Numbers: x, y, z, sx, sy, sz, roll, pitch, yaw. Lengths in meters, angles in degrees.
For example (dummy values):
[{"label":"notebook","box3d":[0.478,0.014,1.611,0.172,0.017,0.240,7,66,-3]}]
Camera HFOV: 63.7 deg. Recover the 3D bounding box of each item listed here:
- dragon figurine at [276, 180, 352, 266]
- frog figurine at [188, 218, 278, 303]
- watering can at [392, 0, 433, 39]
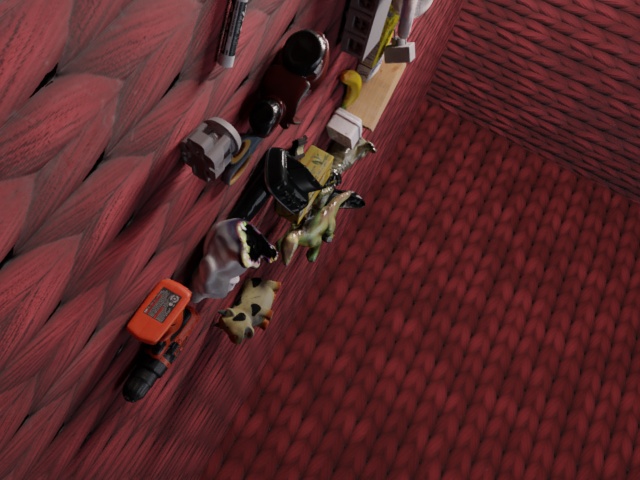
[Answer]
[{"label":"dragon figurine","box3d":[0.004,-0.071,1.410,0.122,0.418,0.238,36,-33,4]},{"label":"frog figurine","box3d":[-0.176,0.036,0.913,0.158,0.121,0.140,-26,15,21]},{"label":"watering can","box3d":[0.223,-0.621,1.162,0.104,0.354,0.220,13,-24,5]}]
